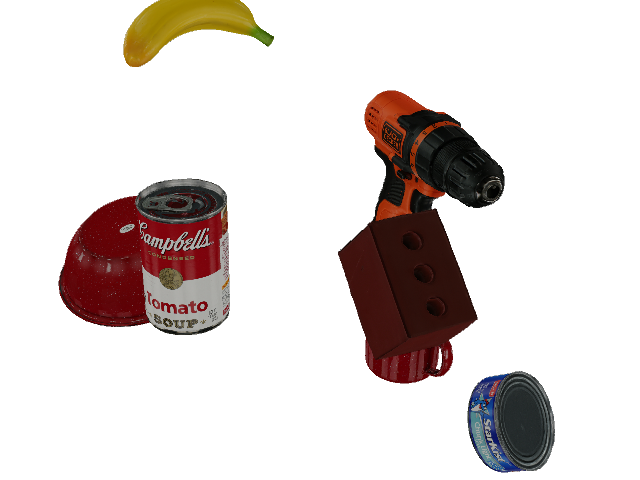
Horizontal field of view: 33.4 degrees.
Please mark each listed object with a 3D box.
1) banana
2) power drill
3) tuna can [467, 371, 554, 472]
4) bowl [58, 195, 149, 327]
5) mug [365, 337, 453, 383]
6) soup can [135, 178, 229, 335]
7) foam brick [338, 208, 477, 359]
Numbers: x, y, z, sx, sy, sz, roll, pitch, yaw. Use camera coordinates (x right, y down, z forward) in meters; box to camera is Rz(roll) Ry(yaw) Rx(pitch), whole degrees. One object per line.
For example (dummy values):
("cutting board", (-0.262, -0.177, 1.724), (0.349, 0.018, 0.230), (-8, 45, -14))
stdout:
("banana", (-0.124, -0.207, 1.016), (0.070, 0.037, 0.197), (45, 39, 19))
("power drill", (0.084, -0.014, 0.888), (0.057, 0.188, 0.185), (-2, 27, -23))
("tuna can", (0.166, 0.159, 0.931), (0.085, 0.086, 0.034), (0, -12, -46))
("bowl", (-0.177, 0.007, 1.014), (0.162, 0.055, 0.162), (-6, 41, 5))
("mug", (0.099, 0.107, 1.167), (0.093, 0.081, 0.117), (-25, 40, -36))
("soup can", (-0.104, 0.012, 0.817), (0.068, 0.102, 0.068), (1, 29, 0))
("foam brick", (0.054, 0.029, 0.673), (0.052, 0.078, 0.051), (-12, -16, -29))
